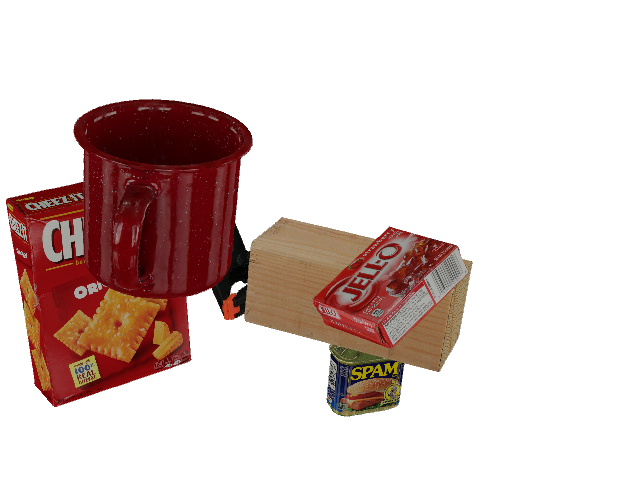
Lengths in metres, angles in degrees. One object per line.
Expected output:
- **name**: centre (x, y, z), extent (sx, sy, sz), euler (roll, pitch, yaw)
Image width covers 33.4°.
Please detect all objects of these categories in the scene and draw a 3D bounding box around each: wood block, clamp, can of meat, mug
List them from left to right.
- **mug**: centre (-0.087, -0.016, 0.565), extent (0.093, 0.081, 0.117), euler (8, 28, 1)
- **clamp**: centre (-0.071, 0.028, 1.257), extent (0.120, 0.039, 0.171), euler (-2, 41, 10)
- **wood block**: centre (0.037, 0.052, 1.076), extent (0.206, 0.091, 0.090), euler (14, 23, 16)
- **can of meat**: centre (0.060, 0.178, 1.401), extent (0.102, 0.084, 0.057), euler (-5, 25, -22)

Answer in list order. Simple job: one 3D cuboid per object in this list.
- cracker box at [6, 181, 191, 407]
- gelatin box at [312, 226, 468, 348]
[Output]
- **cracker box**: centre (-0.226, 0.047, 1.117), extent (0.163, 0.214, 0.072), euler (-15, 26, -30)
- **gelatin box**: centre (0.049, 0.032, 0.765), extent (0.089, 0.030, 0.073), euler (-41, 33, -23)
